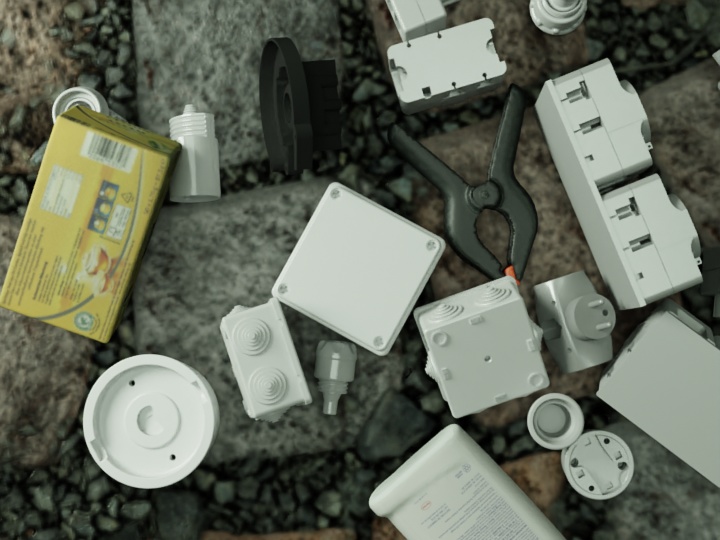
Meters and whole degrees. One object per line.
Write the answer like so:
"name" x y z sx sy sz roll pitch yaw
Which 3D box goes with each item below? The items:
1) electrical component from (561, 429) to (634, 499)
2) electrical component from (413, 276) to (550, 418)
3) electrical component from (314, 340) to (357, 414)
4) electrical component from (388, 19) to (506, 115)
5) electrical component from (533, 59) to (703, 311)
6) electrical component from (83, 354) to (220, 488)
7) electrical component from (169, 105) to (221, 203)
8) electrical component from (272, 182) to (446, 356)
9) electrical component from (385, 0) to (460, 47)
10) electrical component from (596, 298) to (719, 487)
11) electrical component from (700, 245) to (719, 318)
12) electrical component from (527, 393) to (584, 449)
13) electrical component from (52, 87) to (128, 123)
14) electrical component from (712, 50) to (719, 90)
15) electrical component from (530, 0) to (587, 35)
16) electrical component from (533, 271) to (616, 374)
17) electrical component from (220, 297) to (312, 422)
"electrical component" 0.193 0.157 0.881 0.055 0.047 0.055 0 86 4
"electrical component" 0.100 0.064 0.878 0.100 0.048 0.099 -20 108 2
"electrical component" -0.022 0.091 0.906 0.035 0.035 0.061 7 89 4
"electrical component" 0.072 -0.169 0.906 0.089 0.055 0.050 -16 85 2
"electrical component" 0.208 -0.066 0.866 0.060 0.105 0.186 -22 85 2
"electrical component" -0.169 0.124 0.900 0.108 0.060 0.108 0 86 4
"electrical component" -0.143 -0.101 0.922 0.043 0.043 0.081 -4 86 3
"electrical component" 0.000 0.000 0.899 0.109 0.056 0.108 29 88 5
"electrical component" 0.061 -0.239 0.916 0.077 0.047 0.065 -23 85 2
"electrical component" 0.279 0.104 0.863 0.150 0.062 0.089 37 108 5
"electrical component" 0.308 0.021 0.874 0.047 0.066 0.076 5 87 4
"electrical component" 0.156 0.121 0.877 0.044 0.065 0.044 0 86 4
"electrical component" -0.234 -0.130 0.923 0.066 0.055 0.048 35 89 5
"electrical component" 0.328 -0.153 0.885 0.042 0.064 0.081 -34 84 2
"electrical component" 0.169 -0.227 0.900 0.048 0.062 0.048 0 86 3
"electrical component" 0.182 0.040 0.875 0.043 0.079 0.077 -16 85 -18
"electrical component" -0.080 0.075 0.880 0.048 0.100 0.099 -18 85 -11
